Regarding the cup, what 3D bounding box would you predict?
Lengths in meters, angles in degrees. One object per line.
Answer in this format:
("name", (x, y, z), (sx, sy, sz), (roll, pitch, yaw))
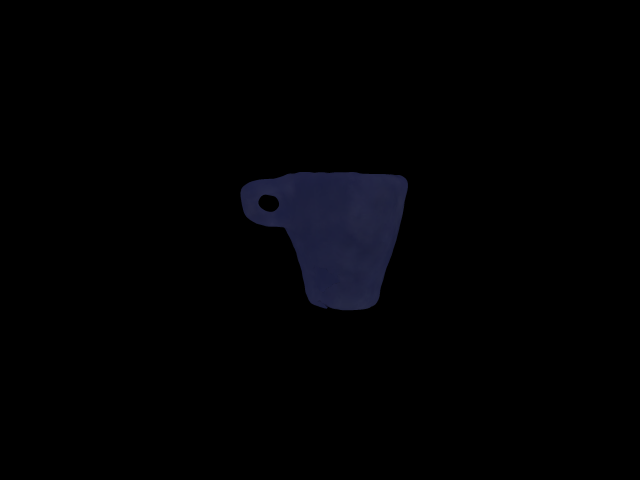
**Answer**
("cup", (0.004, 0.001, 0.400), (0.118, 0.095, 0.091), (-1, 4, -19))
